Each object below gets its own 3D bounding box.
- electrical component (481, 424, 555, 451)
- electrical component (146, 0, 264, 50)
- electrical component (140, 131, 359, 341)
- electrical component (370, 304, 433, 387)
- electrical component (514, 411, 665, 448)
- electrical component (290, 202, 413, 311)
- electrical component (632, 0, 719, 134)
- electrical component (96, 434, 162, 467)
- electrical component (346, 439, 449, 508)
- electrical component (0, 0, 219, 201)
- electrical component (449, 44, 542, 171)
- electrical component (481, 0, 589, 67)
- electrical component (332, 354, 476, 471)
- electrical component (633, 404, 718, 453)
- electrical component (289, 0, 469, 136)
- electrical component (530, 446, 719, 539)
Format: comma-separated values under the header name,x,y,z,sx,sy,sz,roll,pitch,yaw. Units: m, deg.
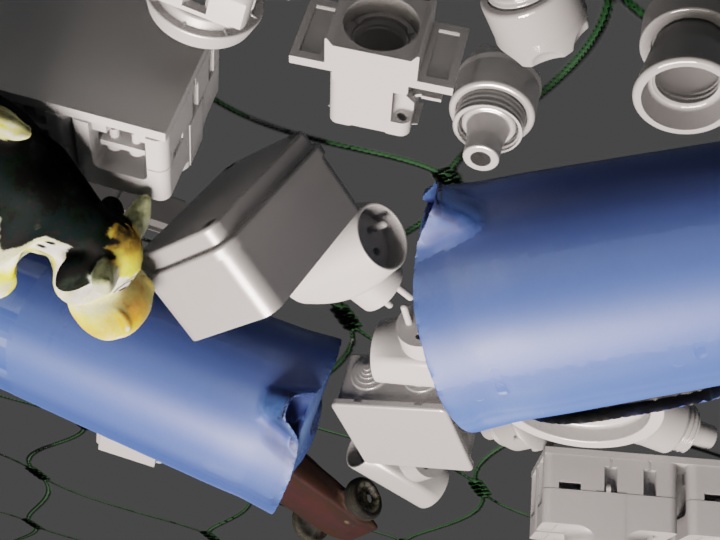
name,x,y,z,sx,sy,sz,roll,pitch,yaw
electrical component,0.113,0.111,0.786,0.048,0.048,0.062,32,149,-21
electrical component,-0.069,-0.141,0.499,0.078,0.058,0.057,21,142,-6
electrical component,-0.063,-0.021,0.609,0.078,0.113,0.057,-19,114,40
electrical component,0.046,0.048,0.725,0.077,0.043,0.079,3,143,19
electrical component,0.142,0.061,0.689,0.108,0.060,0.108,11,145,8
electrical component,0.000,0.000,0.678,0.079,0.043,0.077,38,140,-29
electrical component,0.146,-0.095,0.475,0.045,0.055,0.045,11,145,8
electrical component,-0.184,0.117,0.901,0.062,0.061,0.096,18,146,-2
electrical component,0.042,0.155,0.875,0.077,0.043,0.079,34,142,-23
electrical component,-0.158,-0.101,0.562,0.150,0.089,0.061,15,145,2
electrical component,0.065,-0.077,0.527,0.043,0.062,0.043,11,145,8
electrical component,0.073,-0.125,0.474,0.043,0.043,0.062,-6,139,29
electrical component,0.037,0.105,0.804,0.100,0.048,0.099,0,142,22
electrical component,0.213,0.105,0.736,0.062,0.043,0.043,21,145,-9
electrical component,0.009,-0.102,0.533,0.081,0.042,0.063,13,147,6
electrical component,0.220,0.173,0.768,0.186,0.060,0.105,4,160,5
